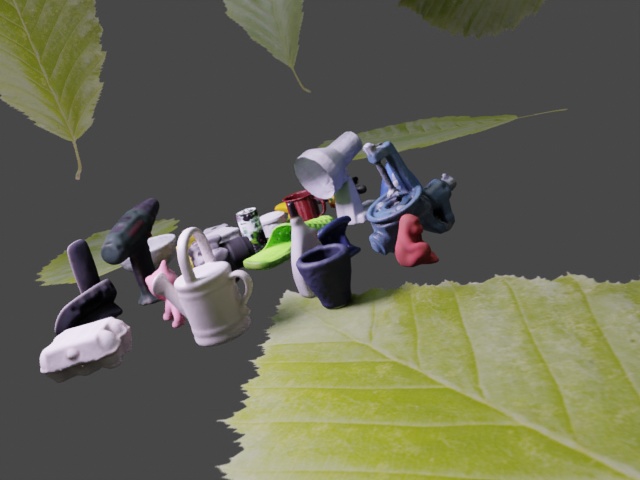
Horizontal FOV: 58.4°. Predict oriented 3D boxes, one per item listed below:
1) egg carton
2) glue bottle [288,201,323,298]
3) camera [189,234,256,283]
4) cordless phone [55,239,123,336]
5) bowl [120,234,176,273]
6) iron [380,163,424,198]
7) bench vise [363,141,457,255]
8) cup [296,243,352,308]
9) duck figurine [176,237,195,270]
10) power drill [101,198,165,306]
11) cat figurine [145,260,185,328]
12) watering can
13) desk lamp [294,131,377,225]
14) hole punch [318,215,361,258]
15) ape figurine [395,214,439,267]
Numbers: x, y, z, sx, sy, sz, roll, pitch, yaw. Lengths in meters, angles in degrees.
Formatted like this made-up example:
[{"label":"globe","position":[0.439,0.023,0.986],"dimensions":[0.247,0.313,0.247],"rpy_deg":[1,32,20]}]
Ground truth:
[{"label":"egg carton","position":[-0.413,0.195,1.016],"dimensions":[0.150,0.069,0.107],"rpy_deg":[-16,16,4]},{"label":"glue bottle","position":[-0.026,0.012,1.030],"dimensions":[0.078,0.173,0.037],"rpy_deg":[-29,20,-34]},{"label":"camera","position":[-0.214,0.036,1.281],"dimensions":[0.137,0.101,0.142],"rpy_deg":[-23,17,-19]},{"label":"cordless phone","position":[-0.517,0.103,1.221],"dimensions":[0.094,0.185,0.148],"rpy_deg":[-11,17,21]},{"label":"bowl","position":[-0.459,0.047,1.547],"dimensions":[0.167,0.075,0.167],"rpy_deg":[-16,16,5]},{"label":"iron","position":[0.179,-0.108,1.275],"dimensions":[0.118,0.141,0.258],"rpy_deg":[-15,16,9]},{"label":"bench vise","position":[0.164,-0.103,1.129],"dimensions":[0.208,0.220,0.121],"rpy_deg":[-30,20,-37]},{"label":"cup","position":[0.013,0.061,0.968],"dimensions":[0.091,0.095,0.117],"rpy_deg":[-18,16,-3]},{"label":"duck figurine","position":[-0.313,0.025,1.448],"dimensions":[0.104,0.086,0.077],"rpy_deg":[-17,16,1]},{"label":"power drill","position":[-0.396,0.030,1.295],"dimensions":[0.075,0.209,0.230],"rpy_deg":[-13,17,16]},{"label":"cat figurine","position":[-0.291,0.099,1.119],"dimensions":[0.067,0.118,0.127],"rpy_deg":[-27,18,-29]},{"label":"watering can","position":[-0.201,0.075,0.967],"dimensions":[0.173,0.194,0.101],"rpy_deg":[-18,16,-1]},{"label":"desk lamp","position":[0.056,-0.143,1.391],"dimensions":[0.204,0.214,0.117],"rpy_deg":[-29,20,-36]},{"label":"hole punch","position":[0.011,0.004,1.168],"dimensions":[0.100,0.091,0.109],"rpy_deg":[0,24,46]},{"label":"ape figurine","position":[0.167,-0.002,1.023],"dimensions":[0.076,0.092,0.078],"rpy_deg":[-11,17,22]}]
